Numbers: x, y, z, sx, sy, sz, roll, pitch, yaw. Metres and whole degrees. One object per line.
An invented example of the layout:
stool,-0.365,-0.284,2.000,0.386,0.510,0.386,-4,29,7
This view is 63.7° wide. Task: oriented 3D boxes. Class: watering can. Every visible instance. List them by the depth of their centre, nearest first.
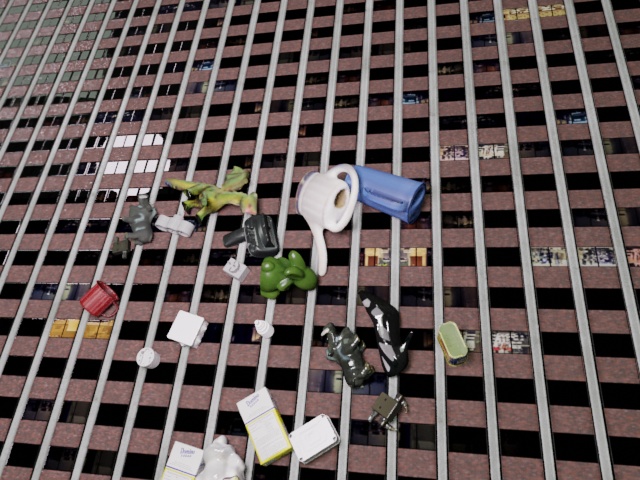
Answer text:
watering can,0.005,-0.081,1.613,0.226,0.103,0.346,26,97,44

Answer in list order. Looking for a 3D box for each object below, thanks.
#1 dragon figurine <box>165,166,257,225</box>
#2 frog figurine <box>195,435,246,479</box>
dragon figurine,-0.356,-0.180,1.781,0.245,0.119,0.416,-30,46,-25
frog figurine,-0.262,0.601,1.335,0.137,0.121,0.162,-37,25,1
